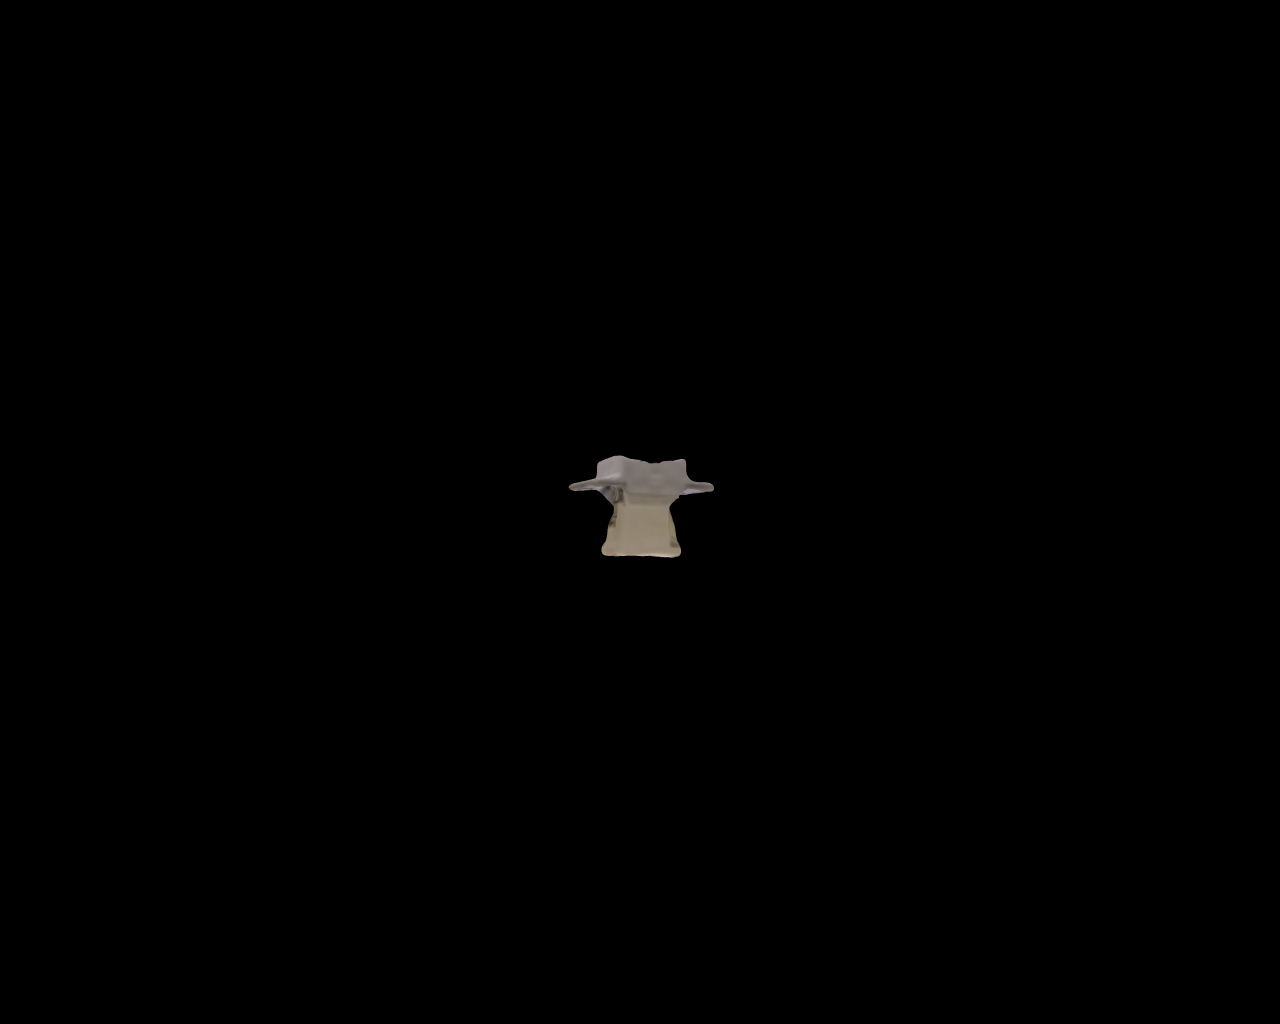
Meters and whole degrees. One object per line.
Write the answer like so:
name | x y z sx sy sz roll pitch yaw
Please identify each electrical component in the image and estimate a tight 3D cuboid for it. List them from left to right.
electrical component | 0.001 -0.003 0.650 0.081 0.063 0.042 1 -4 -23
